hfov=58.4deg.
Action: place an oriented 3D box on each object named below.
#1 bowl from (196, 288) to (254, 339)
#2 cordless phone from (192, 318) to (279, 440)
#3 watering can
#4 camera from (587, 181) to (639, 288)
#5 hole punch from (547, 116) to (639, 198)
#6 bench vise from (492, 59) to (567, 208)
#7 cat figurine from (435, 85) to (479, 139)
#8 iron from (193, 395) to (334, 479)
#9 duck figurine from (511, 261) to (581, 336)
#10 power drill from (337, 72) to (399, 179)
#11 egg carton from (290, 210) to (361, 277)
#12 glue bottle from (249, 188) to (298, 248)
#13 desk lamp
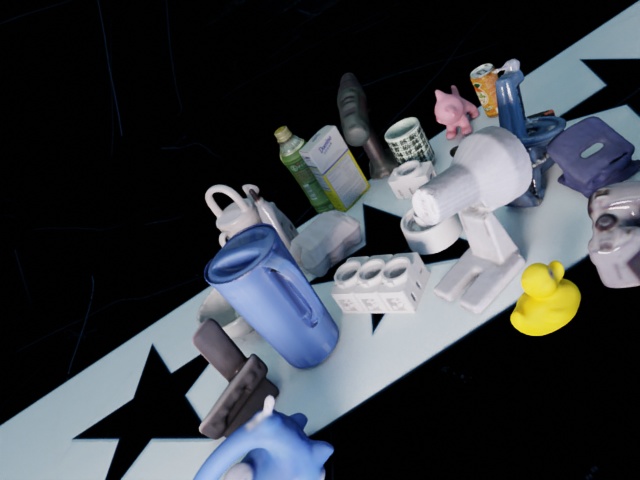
[{"bbox_3d":[-0.158,0.140,1.142,0.167,0.075,0.167,-24,32,17],"label":"bowl"},{"bbox_3d":[-0.166,0.225,0.921,0.093,0.185,0.148,-1,45,43],"label":"cordless phone"},{"bbox_3d":[-0.188,-0.056,1.325,0.100,0.194,0.173,-23,33,19],"label":"watering can"},{"bbox_3d":[0.438,-0.023,0.766,0.136,0.101,0.143,-9,39,36],"label":"camera"},{"bbox_3d":[0.443,-0.136,0.928,0.108,0.091,0.101,-35,31,0],"label":"hole punch"},{"bbox_3d":[0.339,-0.175,0.956,0.121,0.220,0.207,-9,39,36],"label":"bench vise"},{"bbox_3d":[0.293,-0.291,1.263,0.067,0.118,0.128,-10,39,36],"label":"cat figurine"},{"bbox_3d":[-0.113,0.329,0.768,0.258,0.142,0.118,-43,32,-13],"label":"iron"},{"bbox_3d":[0.299,0.073,0.781,0.104,0.086,0.077,-39,31,-7],"label":"duck figurine"},{"bbox_3d":[0.103,-0.254,1.305,0.075,0.209,0.229,-23,32,18],"label":"power drill"},{"bbox_3d":[0.011,0.004,1.172,0.150,0.070,0.107,-43,32,-14],"label":"egg carton"},{"bbox_3d":[-0.104,-0.047,1.251,0.037,0.173,0.078,-22,33,21],"label":"glue bottle"},{"bbox_3d":[0.235,-0.036,0.868,0.203,0.214,0.117,-45,32,-17],"label":"desk lamp"}]
